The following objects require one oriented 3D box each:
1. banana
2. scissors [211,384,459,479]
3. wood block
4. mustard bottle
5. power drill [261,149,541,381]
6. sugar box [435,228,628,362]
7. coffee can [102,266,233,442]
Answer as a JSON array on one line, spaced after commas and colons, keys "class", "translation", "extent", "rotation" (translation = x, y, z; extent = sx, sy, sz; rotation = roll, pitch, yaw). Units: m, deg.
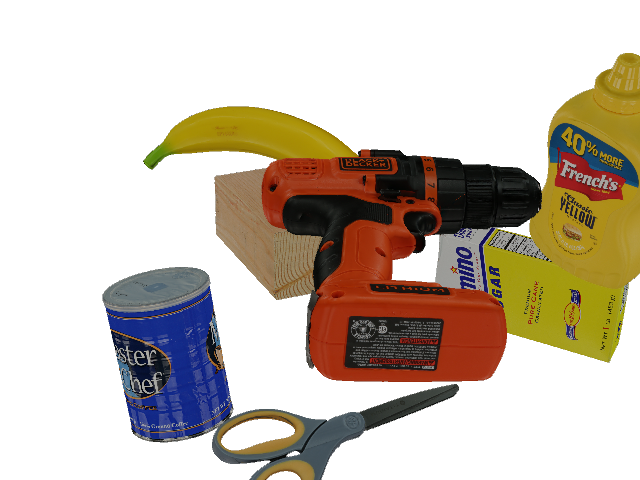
[{"class": "banana", "translation": [-0.041, -0.072, 0.860], "extent": [0.198, 0.069, 0.037], "rotation": [10, -12, 15]}, {"class": "scissors", "translation": [0.020, 0.158, 0.809], "extent": [0.201, 0.096, 0.016], "rotation": [-3, -37, -11]}, {"class": "wood block", "translation": [-0.056, -0.014, 1.339], "extent": [0.090, 0.090, 0.206], "rotation": [-10, 26, -23]}, {"class": "mustard bottle", "translation": [0.216, -0.057, 0.808], "extent": [0.058, 0.192, 0.096], "rotation": [-31, 52, -29]}, {"class": "power drill", "translation": [0.057, 0.007, 0.641], "extent": [0.184, 0.057, 0.187], "rotation": [-1, 31, -3]}, {"class": "sugar box", "translation": [0.196, 0.045, 1.006], "extent": [0.176, 0.093, 0.048], "rotation": [13, 34, 21]}, {"class": "coffee can", "translation": [-0.146, 0.108, 1.031], "extent": [0.103, 0.140, 0.103], "rotation": [-8, 17, 2]}]
